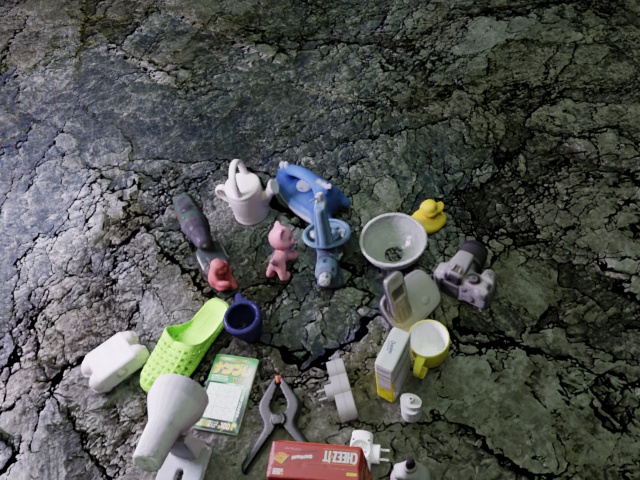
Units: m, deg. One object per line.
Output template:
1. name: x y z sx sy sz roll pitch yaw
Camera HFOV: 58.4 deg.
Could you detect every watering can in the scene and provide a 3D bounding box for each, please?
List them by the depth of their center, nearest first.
1. watering can: -0.198 -0.138 1.543 0.173 0.194 0.100 -15 52 -1

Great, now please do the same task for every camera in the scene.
1. camera: 0.357 0.067 1.350 0.142 0.101 0.137 25 61 26

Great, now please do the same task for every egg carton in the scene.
1. egg carton: -0.483 0.289 1.354 0.150 0.069 0.107 -37 56 -17

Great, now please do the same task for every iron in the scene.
1. iron: -0.045 -0.150 1.558 0.257 0.142 0.119 32 65 29

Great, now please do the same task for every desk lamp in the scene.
1. desk lamp: -0.291 0.400 1.146 0.117 0.214 0.203 3 54 13

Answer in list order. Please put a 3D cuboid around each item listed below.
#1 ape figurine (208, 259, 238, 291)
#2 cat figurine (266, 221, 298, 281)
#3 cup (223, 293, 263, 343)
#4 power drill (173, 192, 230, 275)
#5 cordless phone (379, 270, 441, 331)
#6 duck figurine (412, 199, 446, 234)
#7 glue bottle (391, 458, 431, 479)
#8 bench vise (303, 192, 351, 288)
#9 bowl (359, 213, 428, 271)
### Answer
1. ape figurine: -0.252 0.083 1.452 0.076 0.092 0.078 4 55 14
2. cat figurine: -0.103 0.020 1.456 0.067 0.118 0.128 7 55 16
3. cup: -0.176 0.191 1.356 0.091 0.095 0.117 -17 52 -2
4. power drill: -0.299 -0.008 1.455 0.076 0.209 0.229 -28 54 -11
5. cordless phone: 0.199 0.114 1.290 0.148 0.185 0.094 -41 57 -19
6. duck figurine: 0.274 -0.066 1.474 0.104 0.086 0.077 -18 53 -4
7. glue bottle: 0.167 0.435 1.063 0.078 0.173 0.037 -7 53 5
8. bench vise: 0.024 0.002 1.383 0.121 0.220 0.207 -17 52 -3
9. bowl: 0.185 0.016 1.435 0.167 0.075 0.167 -5 53 7
